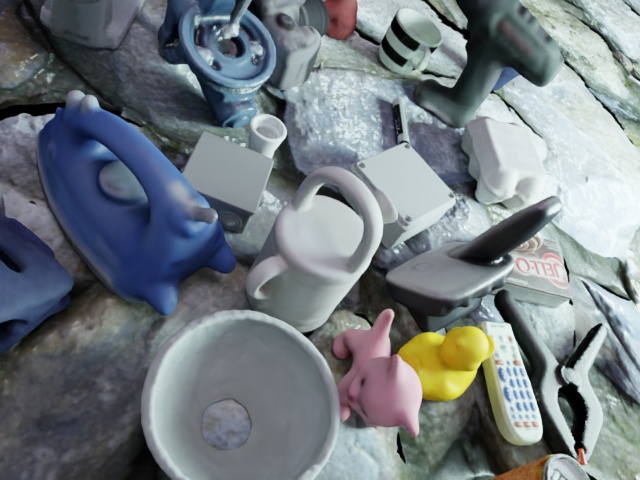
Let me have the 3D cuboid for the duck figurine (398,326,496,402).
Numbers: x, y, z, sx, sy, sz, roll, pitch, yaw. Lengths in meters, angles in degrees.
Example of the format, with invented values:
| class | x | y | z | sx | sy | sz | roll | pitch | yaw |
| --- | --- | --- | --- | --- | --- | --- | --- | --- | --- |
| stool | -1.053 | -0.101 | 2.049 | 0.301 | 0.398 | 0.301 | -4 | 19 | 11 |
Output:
| class | x | y | z | sx | sy | sz | roll | pitch | yaw |
| --- | --- | --- | --- | --- | --- | --- | --- | --- | --- |
| duck figurine | 0.138 | 0.123 | 0.607 | 0.105 | 0.086 | 0.077 | -3 | 58 | -27 |

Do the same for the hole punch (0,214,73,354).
| class | x | y | z | sx | sy | sz | roll | pitch | yaw |
| --- | --- | --- | --- | --- | --- | --- | --- | --- | --- |
| hole punch | -0.274 | 0.026 | 0.479 | 0.108 | 0.091 | 0.101 | 40 | 50 | 6 |

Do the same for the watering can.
| class | x | y | z | sx | sy | sz | roll | pitch | yaw |
| --- | --- | --- | --- | --- | --- | --- | --- | --- | --- |
| watering can | 0.004 | 0.000 | 0.560 | 0.101 | 0.194 | 0.173 | 34 | 49 | 1 |

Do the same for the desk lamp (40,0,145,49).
| class | x | y | z | sx | sy | sz | roll | pitch | yaw |
| --- | --- | --- | --- | --- | --- | --- | --- | --- | --- |
| desk lamp | -0.271 | -0.331 | 0.656 | 0.118 | 0.213 | 0.203 | 18 | 51 | -12 |

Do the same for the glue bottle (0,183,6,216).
| class | x | y | z | sx | sy | sz | roll | pitch | yaw |
| --- | --- | --- | --- | --- | --- | --- | --- | --- | --- |
| glue bottle | -0.308 | -0.080 | 0.485 | 0.078 | 0.173 | 0.037 | 43 | 50 | 9 |

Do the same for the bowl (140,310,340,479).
| class | x | y | z | sx | sy | sz | roll | pitch | yaw |
| --- | --- | --- | --- | --- | --- | --- | --- | --- | --- |
| bowl | -0.071 | 0.150 | 0.496 | 0.168 | 0.074 | 0.167 | 13 | 52 | -17 |

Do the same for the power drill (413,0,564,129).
| class | x | y | z | sx | sy | sz | roll | pitch | yaw |
| --- | --- | --- | --- | --- | --- | --- | --- | --- | --- |
| power drill | 0.231 | -0.279 | 0.860 | 0.229 | 0.208 | 0.076 | 33 | 49 | 0 |

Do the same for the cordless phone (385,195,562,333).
| class | x | y | z | sx | sy | sz | roll | pitch | yaw |
| --- | --- | --- | --- | --- | --- | --- | --- | --- | --- |
| cordless phone | 0.170 | 0.015 | 0.634 | 0.148 | 0.185 | 0.094 | -25 | 70 | -36 |

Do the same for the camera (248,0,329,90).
| class | x | y | z | sx | sy | sz | roll | pitch | yaw |
| --- | --- | --- | --- | --- | --- | --- | --- | --- | --- |
| camera | -0.040 | -0.309 | 0.824 | 0.137 | 0.100 | 0.143 | -27 | 71 | -37 |

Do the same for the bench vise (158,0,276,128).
| class | x | y | z | sx | sy | sz | roll | pitch | yaw |
| --- | --- | --- | --- | --- | --- | --- | --- | --- | --- |
| bench vise | -0.129 | -0.268 | 0.674 | 0.207 | 0.219 | 0.122 | 42 | 50 | 8 |

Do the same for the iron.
| class | x | y | z | sx | sy | sz | roll | pitch | yaw |
| --- | --- | --- | --- | --- | --- | --- | --- | --- | --- |
| iron | -0.190 | -0.060 | 0.547 | 0.258 | 0.141 | 0.119 | 44 | 50 | 10 |

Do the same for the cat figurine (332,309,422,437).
| class | x | y | z | sx | sy | sz | roll | pitch | yaw |
| --- | --- | --- | --- | --- | --- | --- | --- | --- | --- |
| cat figurine | 0.058 | 0.127 | 0.545 | 0.067 | 0.117 | 0.128 | 16 | 51 | -14 |

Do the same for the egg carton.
| class | x | y | z | sx | sy | sz | roll | pitch | yaw |
| --- | --- | --- | --- | --- | --- | --- | --- | --- | --- |
| egg carton | 0.271 | -0.116 | 0.852 | 0.107 | 0.069 | 0.150 | 8 | 54 | -20 |

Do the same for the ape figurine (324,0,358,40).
| class | x | y | z | sx | sy | sz | roll | pitch | yaw |
| --- | --- | --- | --- | --- | --- | --- | --- | --- | --- |
| ape figurine | 0.032 | -0.374 | 0.911 | 0.078 | 0.092 | 0.076 | -15 | 64 | -32 |

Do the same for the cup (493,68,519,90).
| class | x | y | z | sx | sy | sz | roll | pitch | yaw |
| --- | --- | --- | --- | --- | --- | --- | --- | --- | --- |
| cup | 0.329 | -0.301 | 0.996 | 0.117 | 0.095 | 0.092 | 41 | 50 | 7 |
